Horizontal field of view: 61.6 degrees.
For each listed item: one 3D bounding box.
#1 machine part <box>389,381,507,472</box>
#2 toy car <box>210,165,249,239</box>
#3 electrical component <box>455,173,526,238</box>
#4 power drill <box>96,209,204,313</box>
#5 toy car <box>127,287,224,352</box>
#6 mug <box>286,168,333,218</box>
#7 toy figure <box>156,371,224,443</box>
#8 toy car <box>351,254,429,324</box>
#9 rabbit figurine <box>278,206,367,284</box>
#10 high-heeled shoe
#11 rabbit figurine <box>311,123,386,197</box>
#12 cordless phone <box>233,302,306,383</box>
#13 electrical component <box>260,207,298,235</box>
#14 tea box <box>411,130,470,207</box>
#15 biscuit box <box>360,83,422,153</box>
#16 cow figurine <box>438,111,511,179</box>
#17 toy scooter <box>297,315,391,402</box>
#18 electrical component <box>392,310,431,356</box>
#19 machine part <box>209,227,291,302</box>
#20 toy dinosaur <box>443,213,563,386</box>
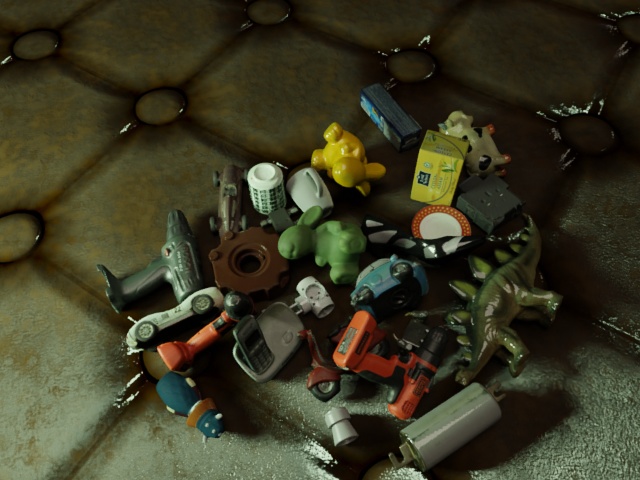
[{"bbox_3d":[0.228,0.323,0.935,0.243,0.079,0.079,-28,60,-17],"label":"machine part"},{"bbox_3d":[-0.206,-0.092,1.237,0.089,0.053,0.202,0,55,-2],"label":"toy car"},{"bbox_3d":[0.376,-0.086,1.214,0.115,0.058,0.134,-35,63,-21],"label":"electrical component"},{"bbox_3d":[-0.354,0.054,1.134,0.207,0.086,0.232,-19,60,-20],"label":"power drill"},{"bbox_3d":[-0.282,0.158,1.059,0.202,0.073,0.056,-25,63,-15],"label":"toy car"},{"bbox_3d":[-0.013,-0.105,1.212,0.081,0.109,0.107,-24,70,-30],"label":"mug"},{"bbox_3d":[-0.229,0.300,0.974,0.155,0.064,0.058,35,27,17],"label":"toy figure"},{"bbox_3d":[0.131,0.093,1.085,0.162,0.109,0.103,-28,36,-2],"label":"toy car"},{"bbox_3d":[-0.002,-0.003,1.118,0.170,0.121,0.159,5,39,-12],"label":"rabbit figurine"},{"bbox_3d":[0.209,-0.016,1.128,0.249,0.086,0.145,-18,76,19],"label":"high-heeled shoe"},{"bbox_3d":[0.062,-0.164,1.226,0.162,0.122,0.173,34,19,-18],"label":"rabbit figurine"},{"bbox_3d":[-0.102,0.164,0.985,0.089,0.184,0.146,31,63,25],"label":"cordless phone"},{"bbox_3d":[-0.086,-0.040,1.215,0.094,0.021,0.063,-22,59,-13],"label":"electrical component"},{"bbox_3d":[0.264,-0.153,1.192,0.098,0.169,0.068,16,59,14],"label":"tea box"},{"bbox_3d":[0.176,-0.314,1.367,0.063,0.059,0.203,-25,60,-13],"label":"biscuit box"},{"bbox_3d":[0.360,-0.230,1.296,0.127,0.085,0.195,-13,62,-9],"label":"cow figurine"},{"bbox_3d":[0.034,0.203,1.016,0.184,0.075,0.135,-33,72,-16],"label":"toy scooter"},{"bbox_3d":[0.188,0.187,1.045,0.078,0.045,0.102,29,62,21],"label":"electrical component"},{"bbox_3d":[-0.146,0.053,1.136,0.179,0.056,0.179,0,57,0],"label":"machine part"},{"bbox_3d":[0.367,0.107,1.061,0.199,0.104,0.471,30,52,24],"label":"toy dinosaur"}]
